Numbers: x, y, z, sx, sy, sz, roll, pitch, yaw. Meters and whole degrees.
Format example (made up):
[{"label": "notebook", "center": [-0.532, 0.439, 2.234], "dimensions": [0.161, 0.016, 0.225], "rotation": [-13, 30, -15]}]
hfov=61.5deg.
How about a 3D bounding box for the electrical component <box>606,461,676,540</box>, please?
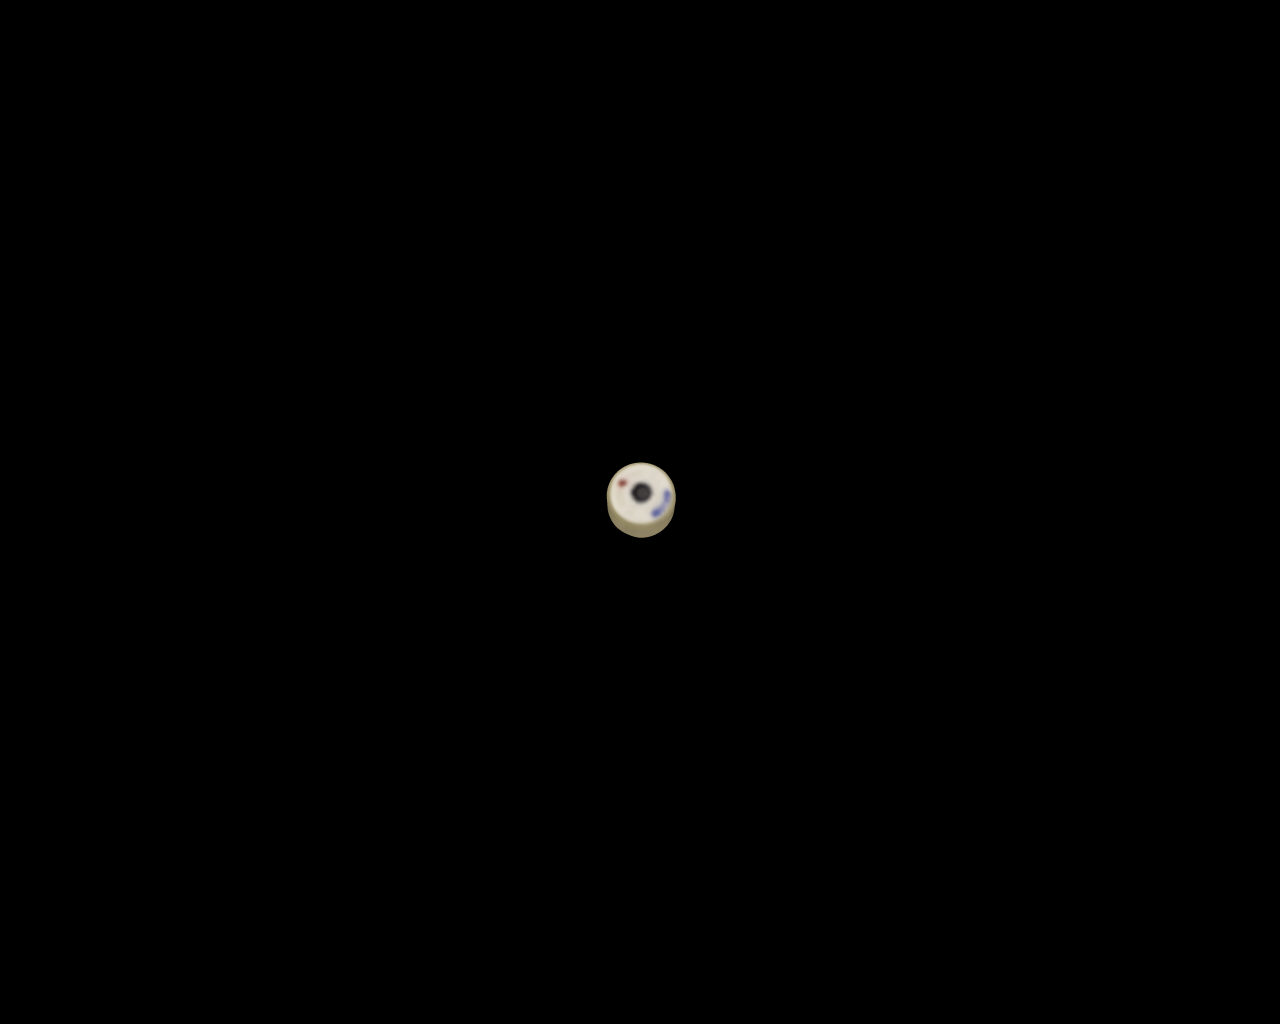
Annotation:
[{"label": "electrical component", "center": [0.001, -0.003, 0.650], "dimensions": [0.040, 0.040, 0.078], "rotation": [0, -15, 0]}]
